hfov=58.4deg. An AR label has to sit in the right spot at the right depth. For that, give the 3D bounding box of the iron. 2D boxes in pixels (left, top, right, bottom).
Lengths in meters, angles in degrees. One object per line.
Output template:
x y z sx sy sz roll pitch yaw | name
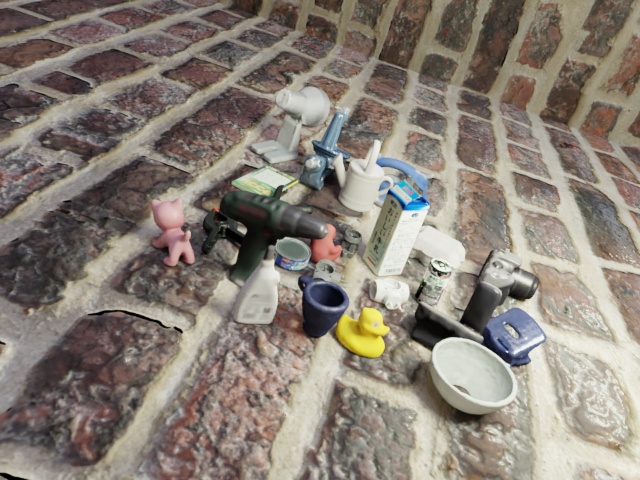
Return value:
0.201 -0.178 1.654 0.257 0.141 0.119 28 32 16 | iron

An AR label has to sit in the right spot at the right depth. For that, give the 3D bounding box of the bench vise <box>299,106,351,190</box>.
0.031 -0.258 1.612 0.121 0.220 0.207 18 31 -2 | bench vise

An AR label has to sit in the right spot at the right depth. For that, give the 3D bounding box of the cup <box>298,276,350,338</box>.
-0.009 0.132 1.102 0.117 0.095 0.092 37 36 28 | cup

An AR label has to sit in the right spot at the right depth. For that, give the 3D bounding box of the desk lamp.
-0.082 -0.352 1.704 0.117 0.213 0.204 35 35 26 | desk lamp

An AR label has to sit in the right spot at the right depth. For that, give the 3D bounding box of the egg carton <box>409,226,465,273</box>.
0.292 0.026 1.453 0.150 0.069 0.107 29 33 16 | egg carton

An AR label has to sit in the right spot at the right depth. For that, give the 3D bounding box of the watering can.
0.117 -0.184 1.568 0.173 0.194 0.100 5 34 -21 | watering can

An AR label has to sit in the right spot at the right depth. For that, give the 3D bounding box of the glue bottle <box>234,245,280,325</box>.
-0.107 0.081 1.053 0.078 0.173 0.037 6 33 -19 | glue bottle

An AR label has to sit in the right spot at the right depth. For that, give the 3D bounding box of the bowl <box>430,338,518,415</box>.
0.273 0.265 1.064 0.167 0.075 0.167 14 32 -8 | bowl

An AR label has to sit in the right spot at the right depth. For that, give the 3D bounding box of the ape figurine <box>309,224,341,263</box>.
0.012 0.005 1.315 0.077 0.092 0.076 35 35 24 | ape figurine

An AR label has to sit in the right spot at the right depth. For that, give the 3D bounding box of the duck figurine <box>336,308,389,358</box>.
0.086 0.167 1.105 0.104 0.086 0.078 29 33 16 | duck figurine

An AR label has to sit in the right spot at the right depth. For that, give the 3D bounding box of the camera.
0.468 0.094 1.411 0.136 0.101 0.143 24 32 9 | camera

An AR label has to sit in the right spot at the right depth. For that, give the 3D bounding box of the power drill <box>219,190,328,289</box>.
-0.104 0.006 1.138 0.229 0.208 0.076 28 32 16 | power drill

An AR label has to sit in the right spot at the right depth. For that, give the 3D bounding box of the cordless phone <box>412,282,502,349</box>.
0.276 0.141 1.153 0.147 0.185 0.094 28 33 16 | cordless phone

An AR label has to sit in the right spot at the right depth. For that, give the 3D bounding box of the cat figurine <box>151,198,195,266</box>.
-0.300 -0.028 1.173 0.067 0.118 0.127 -11 42 -40 | cat figurine

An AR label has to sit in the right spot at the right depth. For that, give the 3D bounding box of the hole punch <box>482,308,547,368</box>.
0.404 0.206 1.210 0.101 0.091 0.108 -2 37 -31 | hole punch
